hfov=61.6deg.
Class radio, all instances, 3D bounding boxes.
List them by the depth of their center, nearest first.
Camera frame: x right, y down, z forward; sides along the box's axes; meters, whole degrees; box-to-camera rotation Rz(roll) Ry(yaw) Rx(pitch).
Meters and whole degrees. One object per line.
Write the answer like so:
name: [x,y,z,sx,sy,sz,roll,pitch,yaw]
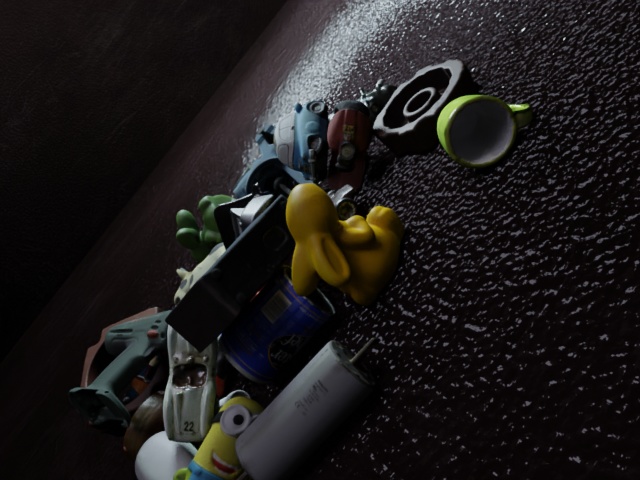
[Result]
radio: [-0.106,0.040,0.760,0.131,0.073,0.229,-42,8,44]

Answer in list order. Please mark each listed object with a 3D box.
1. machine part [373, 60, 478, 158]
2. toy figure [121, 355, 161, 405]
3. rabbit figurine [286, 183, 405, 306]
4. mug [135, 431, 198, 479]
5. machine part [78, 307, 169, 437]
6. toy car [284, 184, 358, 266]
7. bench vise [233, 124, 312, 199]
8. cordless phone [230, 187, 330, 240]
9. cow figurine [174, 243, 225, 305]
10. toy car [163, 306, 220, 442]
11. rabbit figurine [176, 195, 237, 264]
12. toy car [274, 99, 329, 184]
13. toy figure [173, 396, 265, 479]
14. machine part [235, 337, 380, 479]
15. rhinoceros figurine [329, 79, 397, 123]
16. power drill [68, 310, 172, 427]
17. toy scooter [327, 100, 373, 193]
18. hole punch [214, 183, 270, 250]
machine part: [0.174,-0.217,0.886,0.179,0.056,0.179,-36,30,25]
toy figure: [-0.344,0.270,1.070,0.058,0.064,0.154,15,68,21]
rabbit figurine: [0.014,0.004,0.724,0.122,0.173,0.162,-18,37,42]
mug: [-0.208,0.334,0.752,0.107,0.080,0.109,2,51,48]
machine part: [-0.332,0.241,0.986,0.201,0.087,0.201,-23,46,14]
toy car: [-0.002,-0.003,0.889,0.202,0.053,0.089,-52,16,5]
bench vise: [-0.070,-0.138,1.109,0.223,0.128,0.241,-42,47,-4]
cordless phone: [-0.058,-0.019,0.965,0.184,0.146,0.089,-20,34,-23]
cow figurine: [-0.235,0.078,1.117,0.195,0.085,0.127,-43,33,20]
toy car: [-0.182,0.183,0.771,0.074,0.056,0.201,-4,70,4]
rabbit figurine: [-0.240,-0.007,1.188,0.170,0.159,0.121,-54,32,28]
toy car: [-0.034,-0.181,0.991,0.103,0.109,0.162,1,54,5]
toy figure: [-0.130,0.288,0.689,0.089,0.082,0.180,2,60,55]
machine part: [-0.017,0.202,0.624,0.243,0.079,0.079,-47,27,7]
rhinoceros figurine: [0.079,-0.244,1.059,0.190,0.073,0.112,-18,30,50]
power drill: [-0.279,0.188,0.851,0.232,0.085,0.207,-8,36,29]
toy scooter: [0.047,-0.145,0.931,0.183,0.075,0.135,88,-168,-71]
hole punch: [-0.129,-0.033,1.052,0.116,0.142,0.092,-14,4,17]
